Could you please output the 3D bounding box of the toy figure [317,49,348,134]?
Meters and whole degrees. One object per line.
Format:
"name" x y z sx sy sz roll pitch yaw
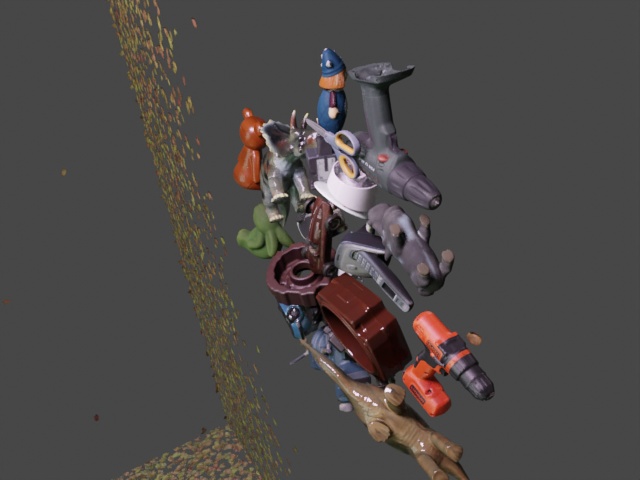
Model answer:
"toy figure" 0.023 -0.275 0.994 0.064 0.058 0.154 39 138 41

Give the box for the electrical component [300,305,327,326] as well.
"electrical component" 0.011 0.140 1.277 0.134 0.115 0.058 47 152 41

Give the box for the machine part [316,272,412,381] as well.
"machine part" 0.087 0.182 1.120 0.201 0.087 0.201 35 158 51

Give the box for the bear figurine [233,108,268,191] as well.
"bear figurine" -0.154 -0.229 1.374 0.120 0.132 0.195 46 129 40

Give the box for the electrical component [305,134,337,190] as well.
"electrical component" 0.008 -0.163 1.079 0.048 0.075 0.119 -106 6 -58

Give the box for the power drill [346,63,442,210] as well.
"power drill" 0.117 -0.173 0.862 0.232 0.086 0.207 40 150 53

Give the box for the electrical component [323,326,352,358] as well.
"electrical component" 0.055 0.223 1.237 0.094 0.063 0.021 41 159 9

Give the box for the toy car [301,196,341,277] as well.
"toy car" -0.002 -0.003 1.147 0.089 0.053 0.201 44 148 34

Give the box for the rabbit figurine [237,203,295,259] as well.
"rabbit figurine" -0.153 -0.020 1.492 0.159 0.121 0.170 49 153 25

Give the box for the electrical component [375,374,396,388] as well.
"electrical component" 0.153 0.339 1.225 0.078 0.045 0.102 -90 -10 -74

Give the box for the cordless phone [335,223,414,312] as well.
"cordless phone" 0.114 0.069 1.036 0.184 0.089 0.146 53 163 18

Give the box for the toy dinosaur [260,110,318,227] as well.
"toy dinosaur" -0.089 -0.157 1.266 0.405 0.131 0.192 141 119 -70

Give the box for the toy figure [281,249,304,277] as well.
"toy figure" -0.081 0.070 1.466 0.082 0.089 0.180 49 161 9

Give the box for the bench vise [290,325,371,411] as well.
"bench vise" 0.033 0.305 1.333 0.241 0.129 0.223 -14 92 59

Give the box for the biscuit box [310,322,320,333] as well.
"biscuit box" -0.076 0.179 1.561 0.203 0.059 0.062 57 153 27

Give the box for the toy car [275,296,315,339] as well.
"toy car" -0.052 0.187 1.458 0.109 0.103 0.162 81 161 -47

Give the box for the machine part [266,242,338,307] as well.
"machine part" -0.038 0.080 1.259 0.180 0.179 0.055 45 157 43

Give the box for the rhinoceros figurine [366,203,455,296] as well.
"rhinoceros figurine" 0.153 0.007 0.932 0.190 0.073 0.112 55 163 26

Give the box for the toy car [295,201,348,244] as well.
"toy car" 0.003 -0.039 1.224 0.202 0.056 0.073 -16 100 63

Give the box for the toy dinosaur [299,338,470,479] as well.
"toy dinosaur" 0.133 0.353 1.084 0.471 0.105 0.198 43 168 9
